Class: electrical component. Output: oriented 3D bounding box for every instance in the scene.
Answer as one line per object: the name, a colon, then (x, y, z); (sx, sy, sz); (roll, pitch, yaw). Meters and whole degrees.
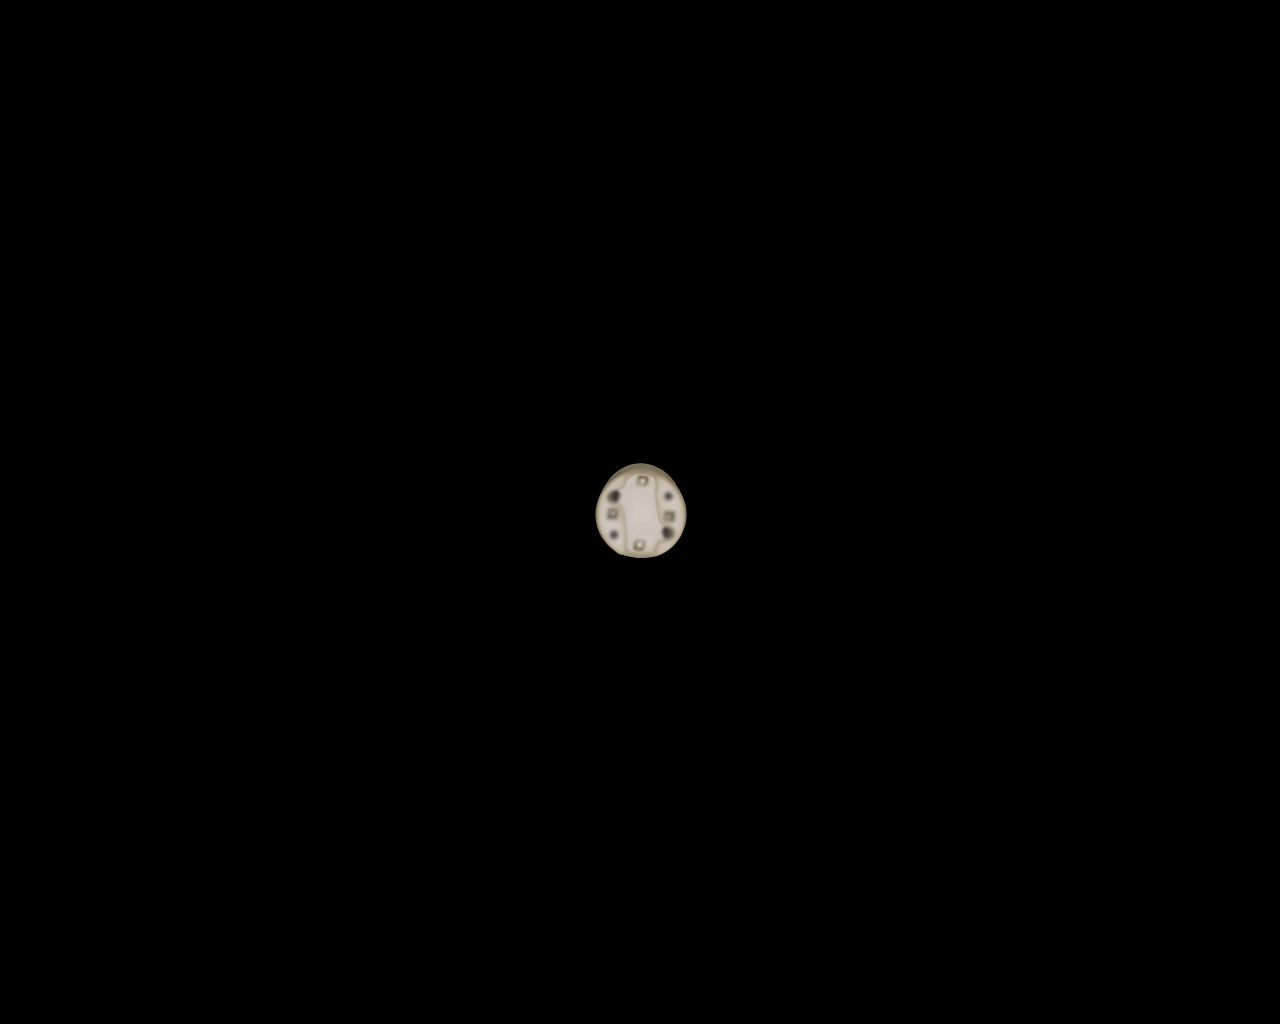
electrical component: (0.001, -0.003, 0.650); (0.055, 0.055, 0.047); (0, 12, 0)
